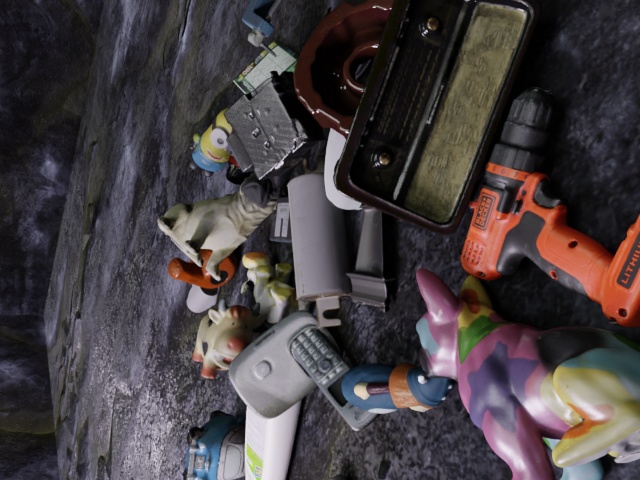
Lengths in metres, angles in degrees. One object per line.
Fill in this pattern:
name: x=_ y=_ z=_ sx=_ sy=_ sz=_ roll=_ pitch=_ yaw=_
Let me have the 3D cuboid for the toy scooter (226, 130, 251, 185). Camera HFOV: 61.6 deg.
toy scooter: x=-0.107 y=-0.178 z=0.925 sx=0.184 sy=0.075 sz=0.135 roll=-15 pitch=64 yaw=54

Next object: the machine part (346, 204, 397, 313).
machine part: x=0.067 y=0.016 z=0.678 sx=0.084 sy=0.039 sz=0.138 roll=10 pitch=96 yaw=61

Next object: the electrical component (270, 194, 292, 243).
electrical component: x=-0.041 y=-0.011 z=0.831 sx=0.075 sy=0.048 sz=0.119 roll=10 pitch=93 yaw=56

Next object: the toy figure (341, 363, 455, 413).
toy figure: x=0.090 y=0.164 z=0.605 sx=0.154 sy=0.064 sz=0.057 roll=-18 pitch=106 yaw=49

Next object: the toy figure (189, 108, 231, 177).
toy figure: x=-0.200 y=-0.191 z=1.056 sx=0.180 sy=0.082 sz=0.089 roll=-27 pitch=65 yaw=54

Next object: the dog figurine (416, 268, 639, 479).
dog figurine: x=0.170 y=0.094 z=0.460 sx=0.191 sy=0.108 sz=0.219 roll=-58 pitch=40 yaw=35

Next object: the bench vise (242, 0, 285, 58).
bench vise: x=-0.051 y=-0.408 z=0.811 sx=0.224 sy=0.128 sz=0.240 roll=39 pitch=100 yaw=30

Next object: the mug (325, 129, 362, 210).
mug: x=0.037 y=-0.100 z=0.698 sx=0.110 sy=0.081 sz=0.107 roll=38 pitch=125 yaw=44

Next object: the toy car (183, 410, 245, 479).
toy car: x=-0.158 y=0.353 z=0.903 sx=0.103 sy=0.161 sz=0.109 roll=4 pitch=83 yaw=11

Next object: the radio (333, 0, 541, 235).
radio: x=0.105 y=-0.131 z=0.523 sx=0.073 sy=0.131 sz=0.229 roll=-51 pitch=-19 yaw=-85

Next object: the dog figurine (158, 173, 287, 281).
dog figurine: x=-0.163 y=-0.051 z=0.909 sx=0.173 sy=0.121 sz=0.190 roll=33 pitch=72 yaw=29

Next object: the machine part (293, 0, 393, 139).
machine part: x=0.061 y=-0.191 z=0.615 sx=0.180 sy=0.056 sz=0.179 roll=-4 pitch=76 yaw=16

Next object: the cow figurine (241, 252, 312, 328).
cow figurine: x=-0.078 y=0.086 z=0.859 sx=0.168 sy=0.068 sz=0.098 roll=42 pitch=126 yaw=51

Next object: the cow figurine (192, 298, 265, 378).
cow figurine: x=-0.143 y=0.150 z=0.835 sx=0.195 sy=0.085 sz=0.127 roll=-179 pitch=98 yaw=-71

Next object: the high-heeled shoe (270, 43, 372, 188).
high-heeled shoe: x=-0.001 y=-0.178 z=0.774 sx=0.145 sy=0.086 sz=0.248 roll=29 pitch=115 yaw=41

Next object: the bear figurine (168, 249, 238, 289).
bear figurine: x=-0.237 y=-0.002 z=1.054 sx=0.120 sy=0.131 sz=0.196 roll=-37 pitch=54 yaw=7

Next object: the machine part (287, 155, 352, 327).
machine part: x=-0.002 y=-0.002 z=0.744 sx=0.079 sy=0.079 sz=0.243 roll=-23 pitch=68 yaw=53

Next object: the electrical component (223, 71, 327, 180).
electrical component: x=-0.071 y=-0.152 z=0.754 sx=0.134 sy=0.058 sz=0.115 roll=-33 pitch=82 yaw=36

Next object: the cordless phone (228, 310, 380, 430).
cordless phone: x=-0.019 y=0.197 z=0.709 sx=0.184 sy=0.146 sz=0.088 roll=44 pitch=165 yaw=35

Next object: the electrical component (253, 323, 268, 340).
electrical component: x=-0.106 y=0.180 z=0.905 sx=0.102 sy=0.045 sz=0.078 roll=-59 pitch=41 yaw=34
